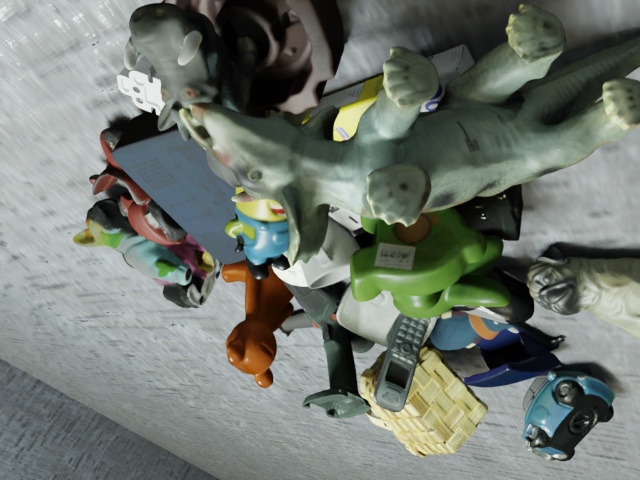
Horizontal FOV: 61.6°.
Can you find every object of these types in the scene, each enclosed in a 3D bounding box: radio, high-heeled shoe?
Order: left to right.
[{"bbox_3d":[-0.137,-0.070,0.694,0.131,0.073,0.229,-15,135,27],"label":"radio"},{"bbox_3d":[0.160,0.050,0.726,0.249,0.086,0.145,18,168,34],"label":"high-heeled shoe"}]

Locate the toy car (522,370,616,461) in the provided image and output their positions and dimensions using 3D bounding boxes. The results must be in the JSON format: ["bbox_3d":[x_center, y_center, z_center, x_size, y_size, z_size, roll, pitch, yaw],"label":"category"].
[{"bbox_3d":[0.390,0.273,0.878,0.109,0.103,0.161,29,102,-21],"label":"toy car"}]

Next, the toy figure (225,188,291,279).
[{"bbox_3d":[-0.063,-0.046,0.615,0.089,0.082,0.180,21,124,18],"label":"toy figure"}]

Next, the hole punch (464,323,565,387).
[{"bbox_3d":[0.294,0.188,0.832,0.116,0.092,0.142,25,143,-13],"label":"hole punch"}]

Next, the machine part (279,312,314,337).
[{"bbox_3d":[-0.019,0.150,0.993,0.139,0.039,0.084,-19,138,42],"label":"machine part"}]

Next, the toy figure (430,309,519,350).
[{"bbox_3d":[0.229,0.122,0.798,0.064,0.058,0.154,29,142,-23],"label":"toy figure"}]

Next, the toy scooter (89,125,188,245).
[{"bbox_3d":[-0.265,-0.066,0.762,0.135,0.075,0.183,-17,110,39],"label":"toy scooter"}]

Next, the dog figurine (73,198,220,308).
[{"bbox_3d":[-0.286,0.015,0.887,0.219,0.108,0.191,19,150,11],"label":"dog figurine"}]

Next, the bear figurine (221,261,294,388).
[{"bbox_3d":[-0.110,0.130,0.868,0.132,0.196,0.120,-9,139,39],"label":"bear figurine"}]

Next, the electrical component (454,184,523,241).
[{"bbox_3d":[0.162,-0.044,0.596,0.115,0.058,0.134,1,142,31],"label":"electrical component"}]

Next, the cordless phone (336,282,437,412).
[{"bbox_3d":[0.086,0.149,0.799,0.146,0.184,0.088,25,151,-7],"label":"cordless phone"}]

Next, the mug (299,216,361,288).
[{"bbox_3d":[-0.001,-0.002,0.684,0.081,0.107,0.109,-28,162,15],"label":"mug"}]

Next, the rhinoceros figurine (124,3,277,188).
[{"bbox_3d":[-0.100,-0.124,0.473,0.073,0.112,0.190,8,151,21],"label":"rhinoceros figurine"}]

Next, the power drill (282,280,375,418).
[{"bbox_3d":[0.011,0.162,0.842,0.086,0.207,0.231,-30,135,23],"label":"power drill"}]

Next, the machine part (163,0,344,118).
[{"bbox_3d":[-0.063,-0.196,0.503,0.179,0.056,0.179,14,145,10],"label":"machine part"}]

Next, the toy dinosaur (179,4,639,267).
[{"bbox_3d":[0.105,-0.078,0.430,0.405,0.131,0.192,-13,177,-14],"label":"toy dinosaur"}]

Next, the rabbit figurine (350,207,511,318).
[{"bbox_3d":[0.120,0.027,0.586,0.159,0.121,0.170,-3,150,13],"label":"rabbit figurine"}]

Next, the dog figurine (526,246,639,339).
[{"bbox_3d":[0.363,0.078,0.643,0.191,0.121,0.172,8,144,44],"label":"dog figurine"}]
